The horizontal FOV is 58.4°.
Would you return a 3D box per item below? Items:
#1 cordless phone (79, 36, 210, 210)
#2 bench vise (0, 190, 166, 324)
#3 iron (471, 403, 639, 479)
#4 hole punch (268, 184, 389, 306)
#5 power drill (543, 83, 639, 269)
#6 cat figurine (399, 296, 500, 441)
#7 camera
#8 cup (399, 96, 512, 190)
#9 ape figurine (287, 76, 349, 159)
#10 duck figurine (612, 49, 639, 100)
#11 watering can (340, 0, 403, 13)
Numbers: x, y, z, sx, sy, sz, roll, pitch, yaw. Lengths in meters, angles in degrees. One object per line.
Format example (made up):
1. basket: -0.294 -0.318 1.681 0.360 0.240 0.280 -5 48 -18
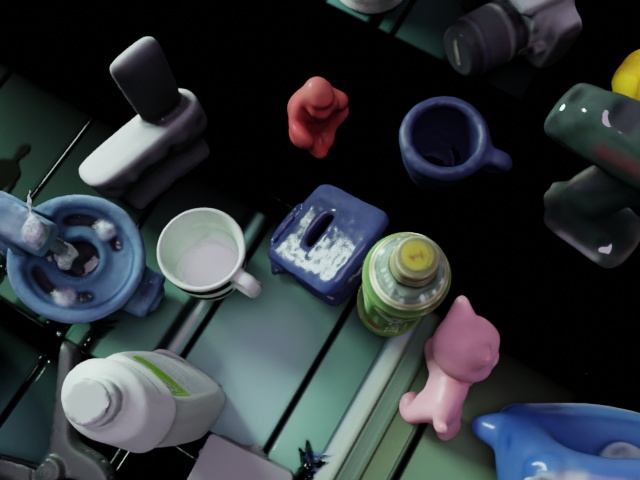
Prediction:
1. cordless phone: -0.193 -0.120 0.575 0.094 0.185 0.148 42 79 11
2. bench vise: -0.264 0.008 0.523 0.207 0.220 0.121 8 75 3
3. iron: 0.274 0.203 0.504 0.258 0.141 0.118 -2 75 0
4. hole punch: 0.005 0.002 0.588 0.101 0.091 0.109 35 78 10
5. power drill: 0.303 -0.043 0.536 0.229 0.208 0.076 38 79 10
6. cat figurine: 0.128 0.123 0.540 0.067 0.118 0.128 21 76 7
7. camera: 0.206 -0.260 0.652 0.137 0.101 0.143 -28 76 -7
8. cup: 0.138 -0.087 0.609 0.117 0.095 0.092 21 76 6
9. ape figurine: -0.003 -0.144 0.627 0.078 0.092 0.076 -27 76 -6
10. duck figurine: 0.388 -0.197 0.640 0.104 0.086 0.077 -27 76 -6
11. watering can: 0.068 -0.346 0.629 0.101 0.194 0.172 -37 77 -9
